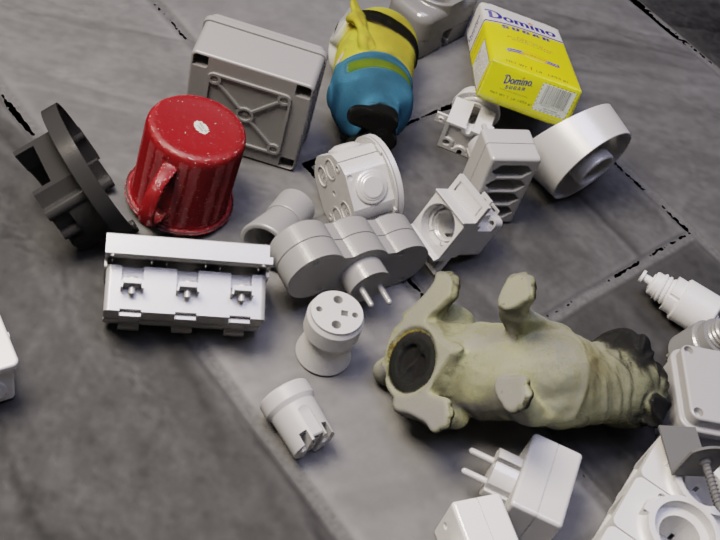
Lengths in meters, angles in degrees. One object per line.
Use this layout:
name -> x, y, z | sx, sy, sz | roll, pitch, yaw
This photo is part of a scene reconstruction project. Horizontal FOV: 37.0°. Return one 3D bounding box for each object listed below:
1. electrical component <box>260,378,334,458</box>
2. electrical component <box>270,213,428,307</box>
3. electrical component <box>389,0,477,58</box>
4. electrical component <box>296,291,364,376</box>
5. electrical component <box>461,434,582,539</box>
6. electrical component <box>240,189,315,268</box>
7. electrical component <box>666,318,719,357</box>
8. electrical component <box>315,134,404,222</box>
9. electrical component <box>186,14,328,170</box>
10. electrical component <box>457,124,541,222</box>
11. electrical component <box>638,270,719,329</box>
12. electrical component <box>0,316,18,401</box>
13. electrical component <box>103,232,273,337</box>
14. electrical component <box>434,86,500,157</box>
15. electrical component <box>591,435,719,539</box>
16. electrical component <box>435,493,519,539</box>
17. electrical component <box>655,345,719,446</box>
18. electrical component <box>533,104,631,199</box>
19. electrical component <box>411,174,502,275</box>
electrical component -> -0.045, 0.108, 0.782 | 0.040, 0.040, 0.046 | -21, 66, -30
electrical component -> 0.000, 0.000, 0.861 | 0.138, 0.052, 0.073 | -7, 53, -39
electrical component -> 0.074, -0.268, 1.111 | 0.054, 0.059, 0.095 | 43, 53, 19
electrical component -> -0.023, 0.048, 0.826 | 0.045, 0.055, 0.045 | 8, 50, -10
electrical component -> 0.112, 0.154, 0.784 | 0.077, 0.047, 0.065 | 25, 49, 4
electrical component -> -0.065, -0.038, 0.895 | 0.044, 0.044, 0.065 | 27, 45, 7
electrical component -> 0.294, 0.060, 0.899 | 0.040, 0.078, 0.040 | 14, 57, -22
electrical component -> 0.000, -0.072, 0.916 | 0.051, 0.080, 0.080 | -19, 59, -22
electrical component -> -0.093, -0.153, 0.936 | 0.109, 0.108, 0.056 | 17, 51, -3
electrical component -> 0.118, -0.098, 0.969 | 0.047, 0.083, 0.075 | -1, 52, -17
electrical component -> 0.281, 0.026, 0.944 | 0.078, 0.040, 0.040 | 33, 50, 11
electrical component -> -0.293, 0.056, 0.745 | 0.100, 0.048, 0.099 | -16, 58, -27
electrical component -> -0.133, 0.013, 0.817 | 0.121, 0.078, 0.063 | 4, 73, -13
electrical component -> 0.106, -0.142, 1.027 | 0.066, 0.048, 0.055 | 22, 57, 2
electrical component -> 0.219, 0.199, 0.769 | 0.089, 0.061, 0.150 | 34, 51, 12
electrical component -> 0.070, 0.205, 0.731 | 0.076, 0.047, 0.083 | -6, 54, -21
electrical component -> 0.300, 0.113, 0.867 | 0.113, 0.057, 0.078 | 11, 50, -7
electrical component -> 0.199, -0.114, 1.000 | 0.099, 0.099, 0.064 | -25, 68, -31
electrical component -> 0.084, -0.038, 0.921 | 0.064, 0.081, 0.042 | -2, 49, -47
